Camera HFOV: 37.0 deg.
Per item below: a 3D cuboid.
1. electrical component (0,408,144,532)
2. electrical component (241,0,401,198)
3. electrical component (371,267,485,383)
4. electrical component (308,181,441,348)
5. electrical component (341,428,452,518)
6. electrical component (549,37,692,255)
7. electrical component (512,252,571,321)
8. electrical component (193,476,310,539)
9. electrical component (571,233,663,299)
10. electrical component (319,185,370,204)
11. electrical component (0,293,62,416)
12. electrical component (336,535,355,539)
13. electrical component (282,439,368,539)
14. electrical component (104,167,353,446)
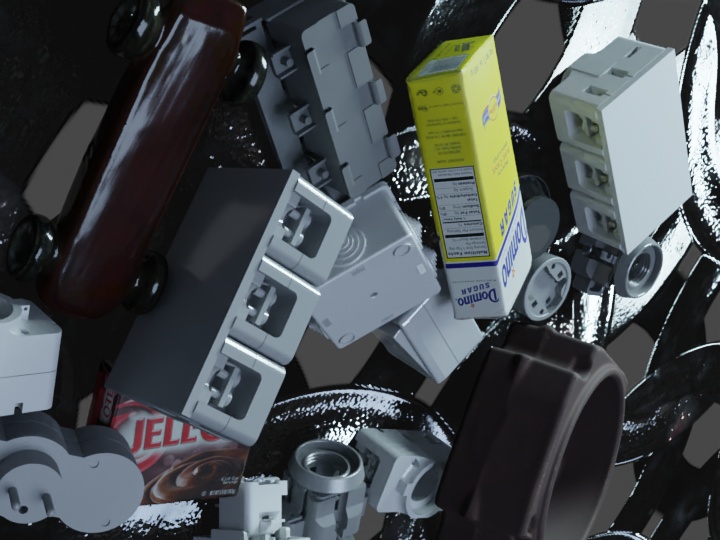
[{"bbox_3d":[-0.187,0.116,0.600,0.138,0.074,0.052,19,100,-28],"label":"electrical component"},{"bbox_3d":[-0.022,-0.109,0.666,0.079,0.063,0.121,-36,131,-23],"label":"electrical component"},{"bbox_3d":[0.043,0.040,0.804,0.061,0.062,0.096,-46,135,-14],"label":"electrical component"},{"bbox_3d":[0.000,0.000,0.720,0.100,0.048,0.099,-30,147,2],"label":"electrical component"},{"bbox_3d":[0.039,0.164,0.870,0.089,0.056,0.050,12,103,-45],"label":"electrical component"},{"bbox_3d":[0.214,-0.103,0.884,0.089,0.062,0.150,-40,133,-20],"label":"electrical component"},{"bbox_3d":[0.137,0.007,0.883,0.055,0.047,0.055,-21,124,-34],"label":"electrical component"},{"bbox_3d":[-0.078,0.178,0.760,0.042,0.081,0.063,7,79,-44],"label":"electrical component"},{"bbox_3d":[0.229,-0.009,0.951,0.058,0.057,0.078,8,106,-44],"label":"electrical component"},{"bbox_3d":[-0.024,-0.045,0.718,0.061,0.035,0.035,-29,128,-25],"label":"electrical component"},{"bbox_3d":[-0.214,0.045,0.582,0.089,0.050,0.055,-4,114,-41],"label":"electrical component"},{"bbox_3d":[-0.052,0.227,0.825,0.089,0.050,0.055,-21,125,-33],"label":"electrical component"},{"bbox_3d":[-0.028,0.165,0.809,0.078,0.058,0.057,-11,121,-38],"label":"electrical component"},{"bbox_3d":[-0.074,0.020,0.638,0.062,0.089,0.150,34,73,-38],"label":"electrical component"}]
